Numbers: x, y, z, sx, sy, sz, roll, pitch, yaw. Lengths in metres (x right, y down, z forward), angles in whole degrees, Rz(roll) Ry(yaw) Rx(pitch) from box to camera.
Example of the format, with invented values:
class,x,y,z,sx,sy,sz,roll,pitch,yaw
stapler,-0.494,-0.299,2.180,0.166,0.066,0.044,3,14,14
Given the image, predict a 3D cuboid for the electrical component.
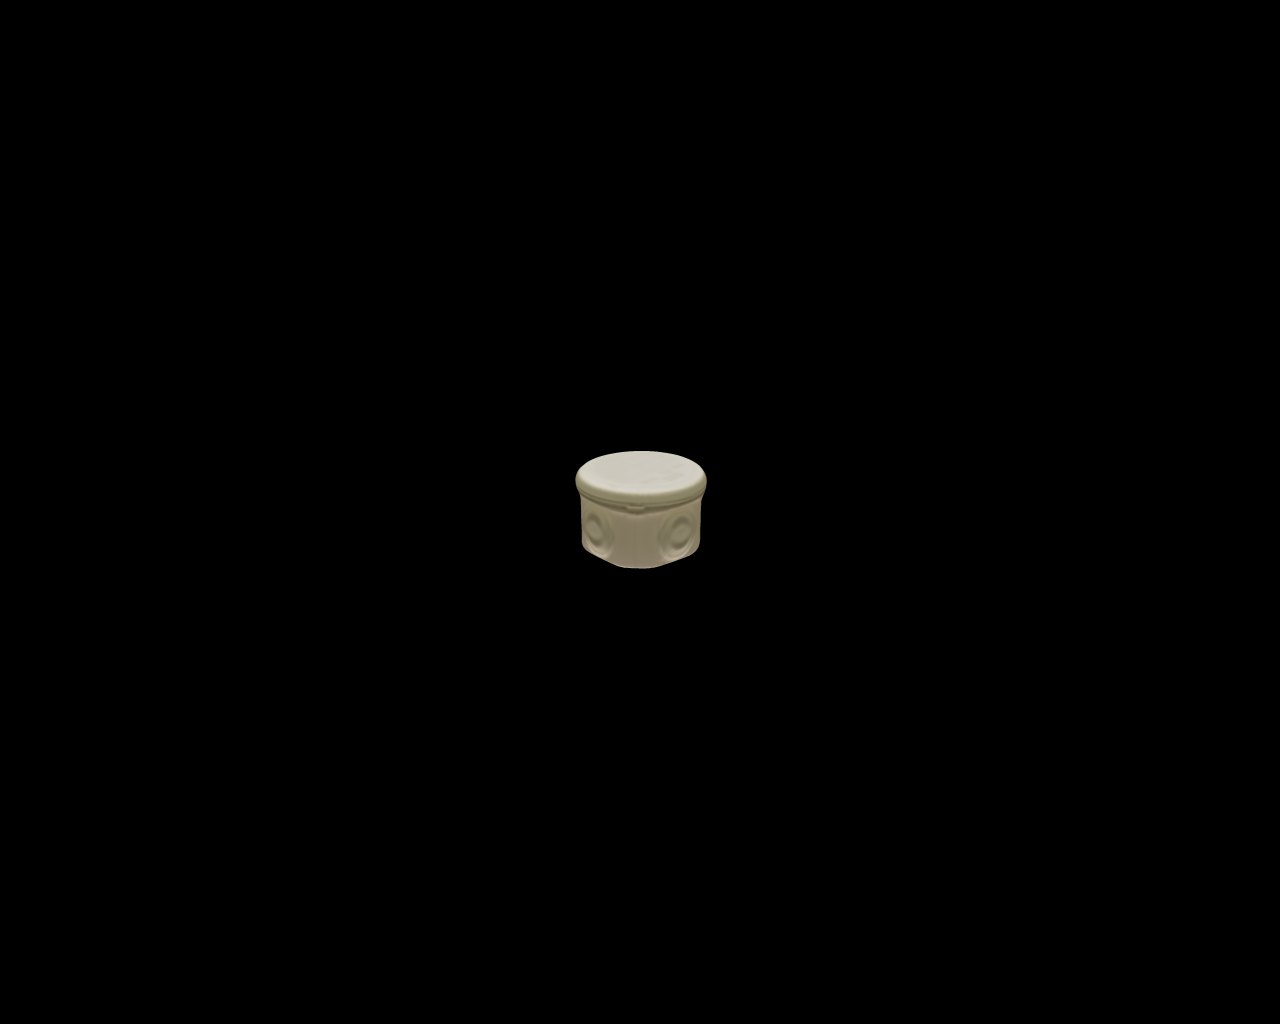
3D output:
class,x,y,z,sx,sy,sz,roll,pitch,yaw
electrical component,0.001,-0.003,0.650,0.080,0.050,0.080,0,22,0
